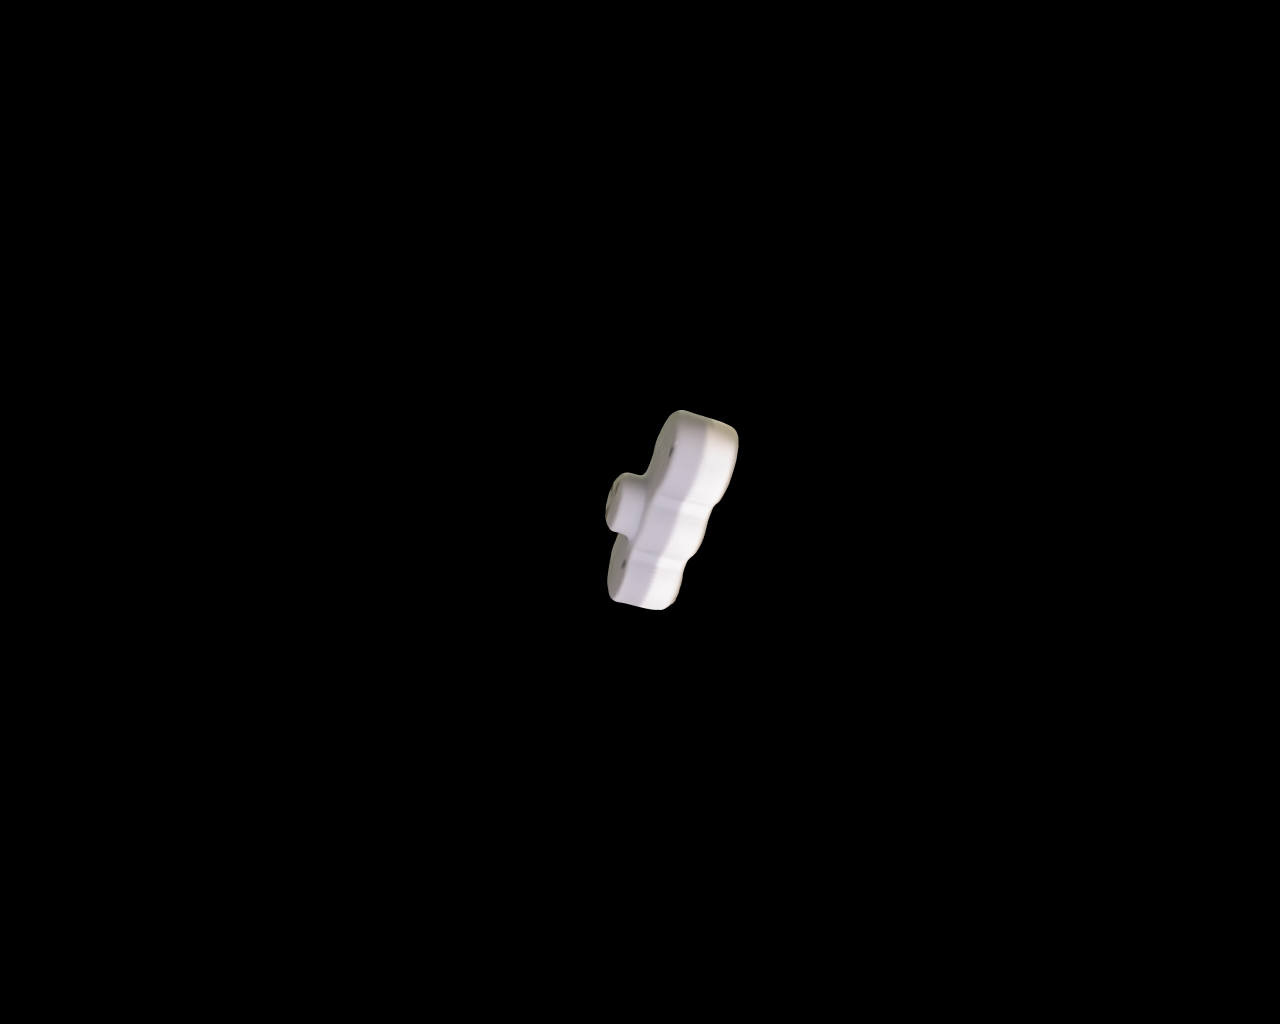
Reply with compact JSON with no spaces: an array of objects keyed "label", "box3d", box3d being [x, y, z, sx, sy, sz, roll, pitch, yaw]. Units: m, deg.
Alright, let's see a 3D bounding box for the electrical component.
[{"label":"electrical component","box3d":[0.001,-0.003,0.650,0.074,0.138,0.052,15,36,-11]}]
